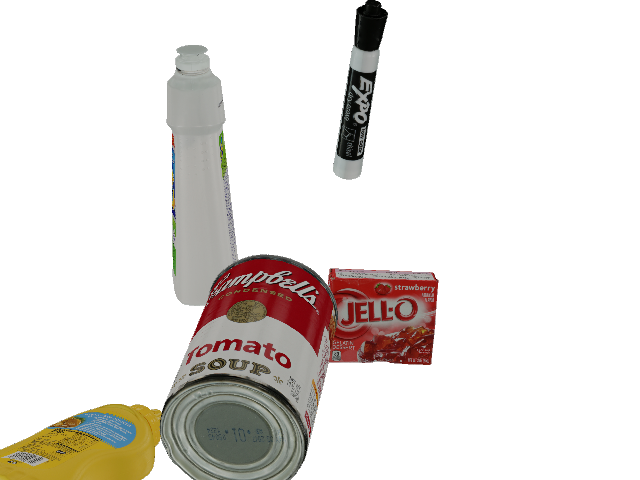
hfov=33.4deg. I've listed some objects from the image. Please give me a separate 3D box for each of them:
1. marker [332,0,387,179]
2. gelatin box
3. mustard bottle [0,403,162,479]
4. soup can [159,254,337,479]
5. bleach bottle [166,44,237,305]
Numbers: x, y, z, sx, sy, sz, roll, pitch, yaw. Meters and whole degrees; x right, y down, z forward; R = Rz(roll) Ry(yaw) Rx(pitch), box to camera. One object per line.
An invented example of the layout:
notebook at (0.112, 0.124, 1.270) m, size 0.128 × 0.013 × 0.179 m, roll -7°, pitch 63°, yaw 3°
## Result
marker at (0.024, -0.092, 0.662) m, size 0.020 × 0.121 × 0.020 m, roll 5°, pitch 38°, yaw -4°
gelatin box at (0.049, 0.063, 0.873) m, size 0.089 × 0.073 × 0.030 m, roll 2°, pitch 14°, yaw -3°
mustard bottle at (-0.190, 0.175, 0.853) m, size 0.096 × 0.058 × 0.191 m, roll 5°, pitch 15°, yaw 30°
soup can at (-0.032, 0.061, 0.506) m, size 0.068 × 0.068 × 0.102 m, roll 0°, pitch 30°, yaw 10°
bleach bottle at (-0.117, -0.066, 1.032) m, size 0.068 × 0.251 × 0.102 m, roll -3°, pitch 28°, yaw -5°
